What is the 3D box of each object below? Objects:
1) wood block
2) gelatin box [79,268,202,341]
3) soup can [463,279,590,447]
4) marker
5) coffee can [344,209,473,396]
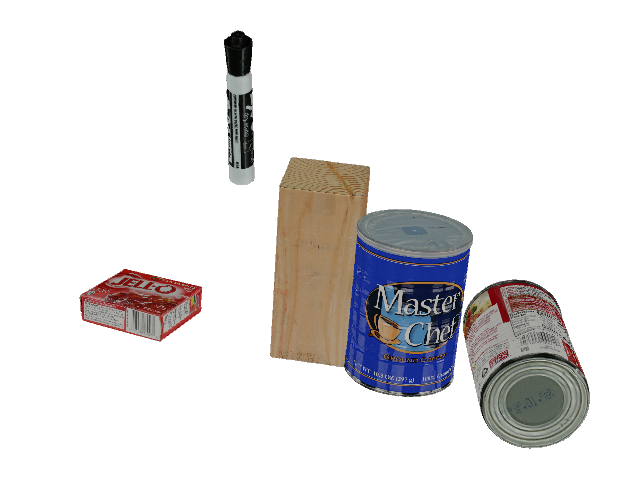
[{"bbox_3d":[-0.001,0.024,1.175,0.090,0.206,0.090,7,25,5],"label":"wood block"},{"bbox_3d":[-0.166,0.058,0.991,0.089,0.030,0.073,12,23,22],"label":"gelatin box"},{"bbox_3d":[0.131,0.077,0.687,0.068,0.068,0.102,0,24,1],"label":"soup can"},{"bbox_3d":[-0.056,-0.090,0.737,0.020,0.121,0.020,1,42,-1],"label":"marker"},{"bbox_3d":[0.078,0.054,0.961,0.103,0.140,0.103,4,21,-2],"label":"coffee can"}]
